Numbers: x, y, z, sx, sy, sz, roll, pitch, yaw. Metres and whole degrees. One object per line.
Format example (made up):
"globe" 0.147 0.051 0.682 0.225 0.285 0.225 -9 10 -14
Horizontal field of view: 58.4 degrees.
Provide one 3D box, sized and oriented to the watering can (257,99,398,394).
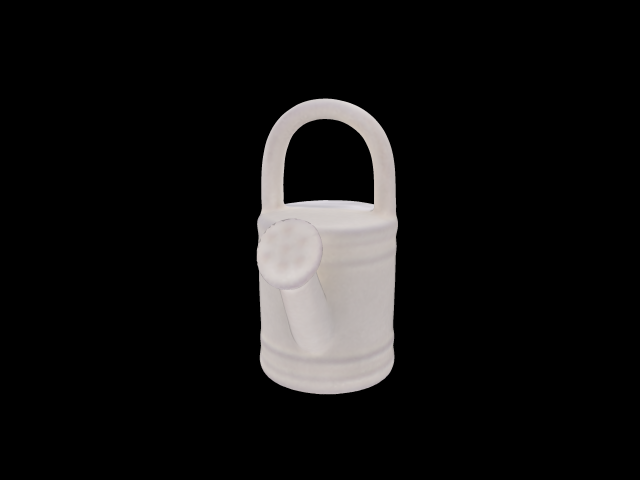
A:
"watering can" 0.006 0.002 0.400 0.101 0.194 0.172 -2 15 -7
